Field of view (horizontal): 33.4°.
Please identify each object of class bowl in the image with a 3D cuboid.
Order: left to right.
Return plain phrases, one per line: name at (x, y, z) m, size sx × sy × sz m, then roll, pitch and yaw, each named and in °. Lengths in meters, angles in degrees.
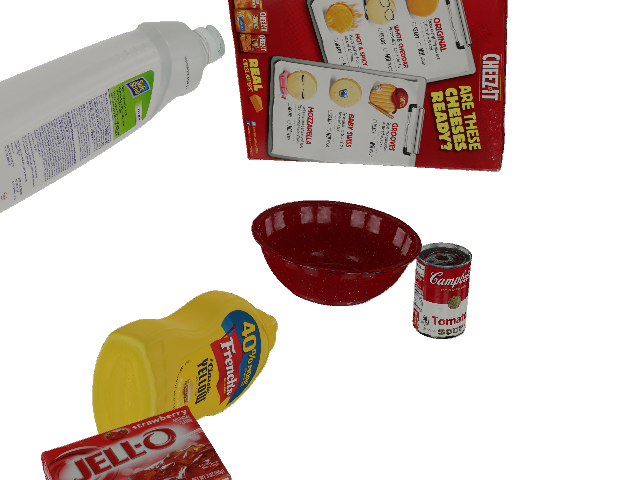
bowl at (0.013, 0.017, 1.014) m, size 0.162 × 0.055 × 0.162 m, roll 5°, pitch 24°, yaw -2°

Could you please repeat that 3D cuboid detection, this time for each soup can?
soup can at (0.150, 0.063, 1.325) m, size 0.068 × 0.102 × 0.068 m, roll 1°, pitch 24°, yaw -1°

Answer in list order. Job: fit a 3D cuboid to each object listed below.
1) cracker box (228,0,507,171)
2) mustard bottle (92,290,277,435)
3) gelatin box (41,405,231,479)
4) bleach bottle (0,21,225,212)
cracker box at (0.041, -0.145, 0.859) m, size 0.214 × 0.164 × 0.072 m, roll 3°, pitch 35°, yaw 12°
mustard bottle at (-0.090, 0.090, 0.812) m, size 0.058 × 0.096 × 0.191 m, roll 13°, pitch 18°, yaw 27°
gelatin box at (-0.101, 0.132, 0.585) m, size 0.089 × 0.030 × 0.073 m, roll -15°, pitch 28°, yaw -20°
bleach bottle at (-0.186, -0.106, 0.855) m, size 0.250 × 0.068 × 0.103 m, roll -31°, pitch -25°, yaw -26°
